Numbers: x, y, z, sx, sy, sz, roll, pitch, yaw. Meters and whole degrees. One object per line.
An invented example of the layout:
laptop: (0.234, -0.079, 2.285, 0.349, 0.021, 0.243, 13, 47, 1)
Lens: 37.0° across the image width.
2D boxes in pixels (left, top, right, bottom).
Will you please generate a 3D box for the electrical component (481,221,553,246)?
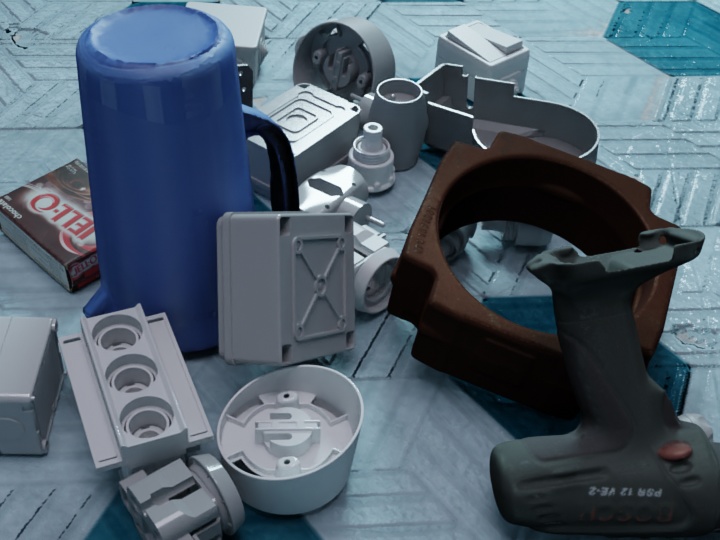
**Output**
electrical component: (0.138, -0.043, 0.948, 0.062, 0.043, 0.043, 2, 41, 0)

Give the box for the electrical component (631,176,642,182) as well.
electrical component: (0.235, -0.054, 0.952, 0.048, 0.062, 0.048, 2, 41, -2)

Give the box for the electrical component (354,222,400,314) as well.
electrical component: (0.000, 0.000, 0.879, 0.057, 0.058, 0.078, 32, 48, 32)

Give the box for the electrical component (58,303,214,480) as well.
electrical component: (-0.158, 0.091, 0.756, 0.079, 0.063, 0.121, -14, 46, -19)

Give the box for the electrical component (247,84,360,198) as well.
electrical component: (-0.060, -0.118, 1.008, 0.078, 0.057, 0.113, 28, 47, 25)

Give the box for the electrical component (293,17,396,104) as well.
electrical component: (-0.016, -0.202, 1.081, 0.099, 0.099, 0.064, 29, 41, 26)

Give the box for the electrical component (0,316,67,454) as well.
electrical component: (-0.250, 0.077, 0.769, 0.061, 0.061, 0.096, 1, 41, -2)

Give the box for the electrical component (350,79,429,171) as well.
electrical component: (0.022, -0.146, 1.030, 0.079, 0.077, 0.044, 29, 48, 27)

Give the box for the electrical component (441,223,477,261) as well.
electrical component: (0.071, -0.028, 0.926, 0.048, 0.048, 0.062, 15, 49, 13)

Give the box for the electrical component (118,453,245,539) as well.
electrical component: (-0.112, 0.155, 0.695, 0.057, 0.058, 0.078, -26, 49, -26)

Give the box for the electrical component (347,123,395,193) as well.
electrical component: (0.010, -0.106, 0.996, 0.048, 0.062, 0.048, 2, 41, -2)

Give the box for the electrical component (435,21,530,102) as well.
electrical component: (0.133, -0.217, 1.132, 0.062, 0.061, 0.096, -28, 50, -31)

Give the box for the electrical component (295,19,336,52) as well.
electrical component: (-0.038, -0.247, 1.170, 0.044, 0.044, 0.065, 18, 38, 16)

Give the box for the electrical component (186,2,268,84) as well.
electrical component: (-0.148, -0.241, 1.149, 0.100, 0.048, 0.099, 5, 41, 1)

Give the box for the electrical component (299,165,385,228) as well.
electrical component: (-0.016, -0.049, 0.943, 0.079, 0.043, 0.077, 26, 46, 23)

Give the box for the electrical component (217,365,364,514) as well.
electrical component: (-0.048, 0.115, 0.738, 0.099, 0.064, 0.099, 2, 41, -2)

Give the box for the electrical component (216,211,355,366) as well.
electrical component: (-0.052, 0.011, 0.791, 0.056, 0.108, 0.109, 1, 4, 29)

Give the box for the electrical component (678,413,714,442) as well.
electrical component: (0.220, 0.124, 0.770, 0.061, 0.035, 0.035, -10, 43, -11)
